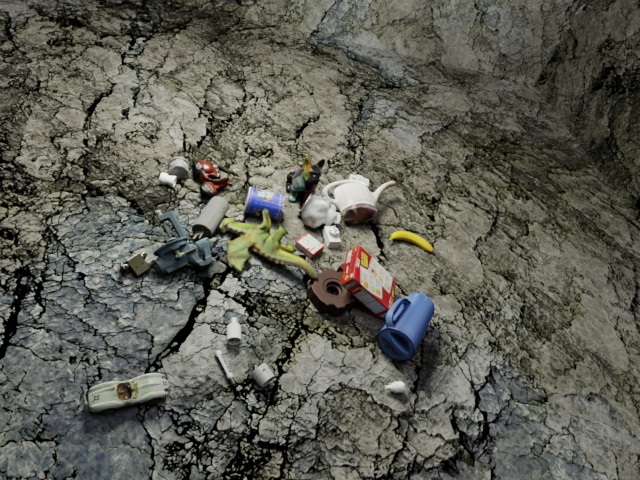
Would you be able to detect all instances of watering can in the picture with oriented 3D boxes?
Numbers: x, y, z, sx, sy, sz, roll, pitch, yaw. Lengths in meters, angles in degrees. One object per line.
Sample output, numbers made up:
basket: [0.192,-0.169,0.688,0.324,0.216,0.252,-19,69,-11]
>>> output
watering can: [0.183,-0.175,2.162,0.348,0.101,0.230,-5,49,-14]

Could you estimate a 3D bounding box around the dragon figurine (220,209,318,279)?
dragon figurine: [-0.215,0.039,1.826,0.245,0.119,0.416,-30,60,-21]

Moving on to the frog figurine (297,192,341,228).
frog figurine: [0.006,-0.102,2.027,0.159,0.121,0.139,32,76,-2]
